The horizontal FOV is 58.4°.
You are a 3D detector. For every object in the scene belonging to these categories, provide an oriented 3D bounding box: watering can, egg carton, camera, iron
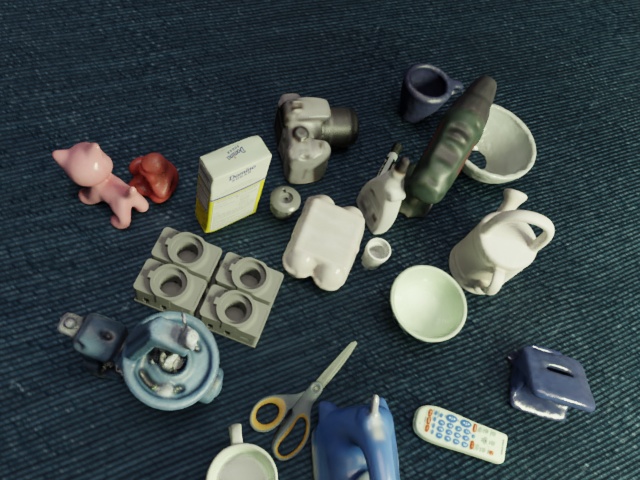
[{"bbox_3d":[0.285,-0.001,0.897,0.101,0.194,0.173,2,64,-13],"label":"watering can"},{"bbox_3d":[0.008,0.003,0.894,0.107,0.069,0.150,22,61,-3],"label":"egg carton"},{"bbox_3d":[0.000,-0.181,0.964,0.137,0.100,0.143,-5,66,-16],"label":"camera"},{"bbox_3d":[0.066,0.322,0.713,0.119,0.141,0.258,-1,65,-15],"label":"iron"}]

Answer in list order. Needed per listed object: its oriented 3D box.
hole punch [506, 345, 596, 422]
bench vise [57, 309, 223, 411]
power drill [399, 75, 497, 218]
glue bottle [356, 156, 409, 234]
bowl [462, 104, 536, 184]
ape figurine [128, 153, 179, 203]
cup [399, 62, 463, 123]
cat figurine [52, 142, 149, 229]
[{"bbox_3d":[0.349,0.211,0.869,0.109,0.091,0.101,17,62,-6],"label":"hole punch"},{"bbox_3d":[-0.215,0.138,0.686,0.208,0.219,0.121,5,64,-12],"label":"bench vise"},{"bbox_3d":[0.194,-0.134,0.930,0.075,0.208,0.230,30,61,2],"label":"power drill"},{"bbox_3d":[0.106,-0.078,0.900,0.037,0.173,0.078,-16,69,-21],"label":"glue bottle"},{"bbox_3d":[0.302,-0.165,1.049,0.167,0.074,0.167,6,63,-12],"label":"bowl"},{"bbox_3d":[-0.251,-0.101,0.866,0.076,0.092,0.077,-17,70,-21],"label":"ape figurine"},{"bbox_3d":[0.197,-0.263,1.058,0.118,0.095,0.091,-5,66,-16],"label":"cup"},{"bbox_3d":[-0.316,-0.091,0.829,0.128,0.117,0.067,33,61,3],"label":"cat figurine"}]
